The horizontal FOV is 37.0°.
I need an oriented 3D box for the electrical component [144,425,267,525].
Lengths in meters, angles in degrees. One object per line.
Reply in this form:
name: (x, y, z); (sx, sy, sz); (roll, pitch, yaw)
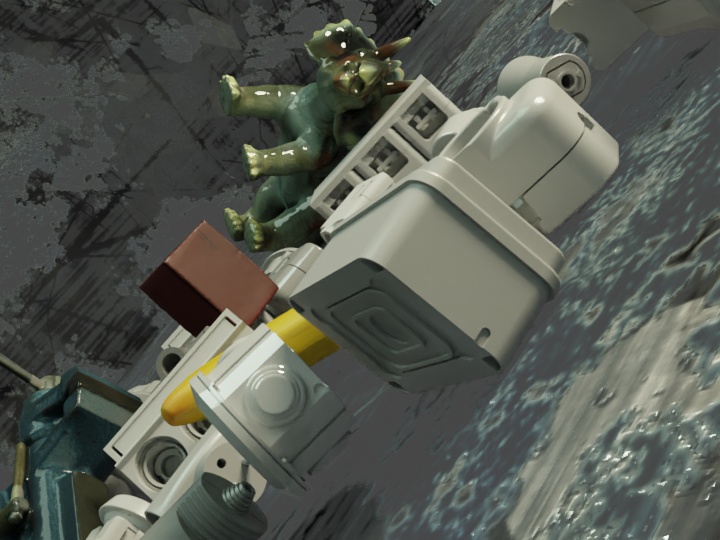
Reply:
electrical component: (-0.076, 0.117, 0.605); (0.077, 0.043, 0.079); (-53, 10, -28)

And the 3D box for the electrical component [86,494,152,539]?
electrical component: (-0.140, 0.171, 0.638); (0.078, 0.058, 0.057); (-37, 17, 51)

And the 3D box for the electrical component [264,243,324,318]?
electrical component: (-0.049, 0.023, 0.851); (0.059, 0.054, 0.095); (-51, 9, -19)

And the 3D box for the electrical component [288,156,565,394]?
electrical component: (0.027, 0.006, 0.473); (0.057, 0.078, 0.113); (-55, 10, -22)

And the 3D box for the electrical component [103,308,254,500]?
electrical component: (-0.096, 0.099, 0.712); (0.121, 0.079, 0.063); (-49, -13, -7)

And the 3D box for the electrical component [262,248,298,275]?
electrical component: (-0.064, 0.016, 0.950); (0.078, 0.058, 0.057); (-44, 13, 28)

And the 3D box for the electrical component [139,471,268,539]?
electrical component: (-0.083, 0.137, 0.547); (0.081, 0.043, 0.043); (-46, 9, 14)

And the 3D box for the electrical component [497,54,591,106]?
electrical component: (0.119, -0.118, 0.687); (0.044, 0.044, 0.065); (-49, 13, -5)

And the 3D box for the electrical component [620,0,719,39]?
electrical component: (0.168, -0.157, 0.542); (0.061, 0.061, 0.096); (-48, 8, 1)

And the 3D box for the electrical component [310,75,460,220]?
electrical component: (0.029, -0.099, 0.979); (0.150, 0.062, 0.089); (-47, 8, 10)

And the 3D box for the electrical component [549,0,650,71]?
electrical component: (0.168, -0.179, 0.679); (0.089, 0.050, 0.055); (-44, 10, 28)

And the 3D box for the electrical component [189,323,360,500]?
electrical component: (-0.041, 0.069, 0.527); (0.051, 0.080, 0.080); (-44, 8, -8)

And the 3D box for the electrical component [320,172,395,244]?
electrical component: (0.007, -0.034, 0.833); (0.055, 0.050, 0.089); (-50, 9, -11)

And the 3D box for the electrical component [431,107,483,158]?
electrical component: (0.080, -0.097, 0.789); (0.040, 0.040, 0.078); (-41, 11, 39)

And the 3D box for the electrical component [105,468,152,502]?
electrical component: (-0.189, 0.165, 0.840); (0.079, 0.077, 0.044); (-54, 10, -33)

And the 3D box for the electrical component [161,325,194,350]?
electrical component: (-0.130, 0.080, 0.955); (0.042, 0.081, 0.064); (-48, -14, 1)

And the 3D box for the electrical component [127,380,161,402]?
electrical component: (-0.176, 0.136, 0.905); (0.080, 0.080, 0.051); (-46, 3, 14)

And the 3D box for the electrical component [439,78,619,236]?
electrical component: (0.072, -0.045, 0.531); (0.095, 0.059, 0.053); (-44, 10, 27)
